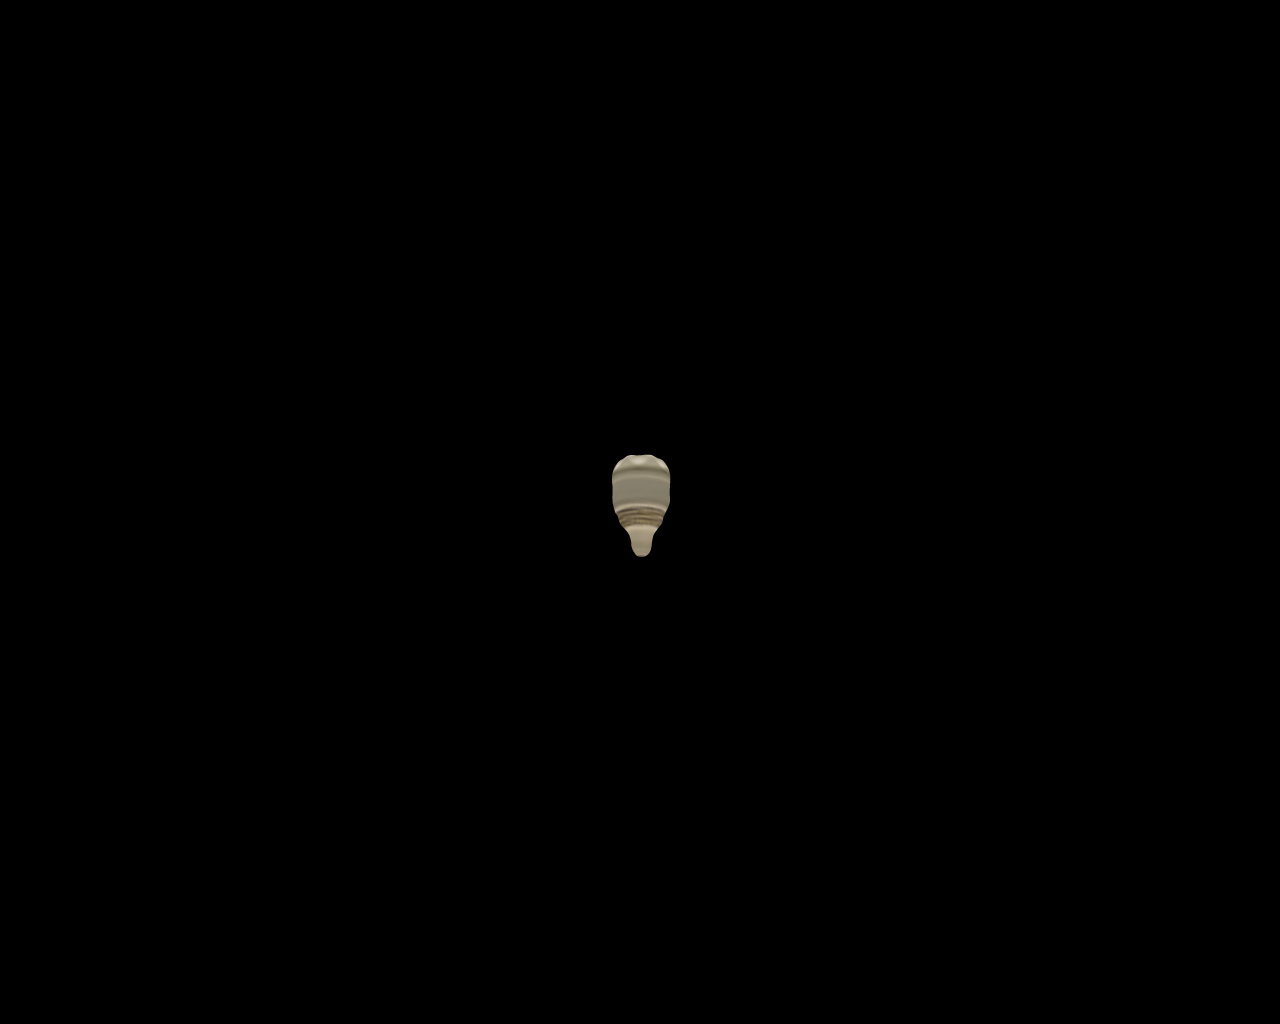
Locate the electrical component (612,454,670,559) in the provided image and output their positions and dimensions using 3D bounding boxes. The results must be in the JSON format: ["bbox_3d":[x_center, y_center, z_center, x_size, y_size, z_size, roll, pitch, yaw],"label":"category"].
[{"bbox_3d":[0.001,-0.003,0.650,0.035,0.061,0.035,0,-14,0],"label":"electrical component"}]
